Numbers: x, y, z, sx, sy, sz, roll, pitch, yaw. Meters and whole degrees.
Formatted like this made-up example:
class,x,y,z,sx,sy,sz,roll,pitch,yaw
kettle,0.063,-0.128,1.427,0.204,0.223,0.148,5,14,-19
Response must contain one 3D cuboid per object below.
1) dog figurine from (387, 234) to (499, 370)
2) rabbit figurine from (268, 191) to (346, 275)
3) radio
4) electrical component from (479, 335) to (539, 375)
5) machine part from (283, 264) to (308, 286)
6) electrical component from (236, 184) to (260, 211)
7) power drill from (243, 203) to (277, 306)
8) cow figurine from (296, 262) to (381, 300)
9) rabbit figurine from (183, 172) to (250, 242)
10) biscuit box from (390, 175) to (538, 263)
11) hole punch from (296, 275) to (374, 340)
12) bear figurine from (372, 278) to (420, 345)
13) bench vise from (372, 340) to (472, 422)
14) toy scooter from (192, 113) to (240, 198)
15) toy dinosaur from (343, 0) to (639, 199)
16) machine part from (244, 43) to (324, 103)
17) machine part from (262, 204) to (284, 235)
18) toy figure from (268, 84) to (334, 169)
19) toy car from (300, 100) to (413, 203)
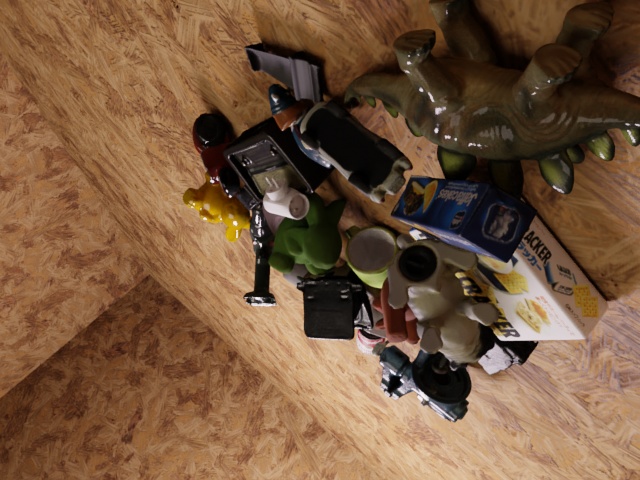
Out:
class,x,y,z,sx,sy,sz,roll,pitch,yaw
dog figurine,0.165,0.086,0.739,0.190,0.121,0.172,50,-156,-66
rabbit figurine,-0.002,-0.003,0.960,0.121,0.159,0.170,15,-179,-23
radio,-0.081,-0.145,0.966,0.131,0.073,0.230,52,155,-19
electrical component,0.270,0.157,0.877,0.115,0.058,0.134,45,157,9
machine part,-0.002,0.093,1.224,0.244,0.079,0.079,28,151,39
electrical component,-0.138,-0.102,1.140,0.047,0.075,0.119,49,153,-5
power drill,-0.138,0.043,1.252,0.232,0.086,0.207,96,170,-70
cow figurine,0.038,0.091,1.079,0.195,0.085,0.127,-35,92,42
rabbit figurine,-0.225,-0.068,1.280,0.173,0.122,0.162,27,151,45
biscuit box,0.145,-0.029,0.583,0.063,0.059,0.203,29,-179,-13
hole punch,0.035,0.123,1.006,0.142,0.092,0.115,-3,89,35
bear figurine,0.154,0.136,0.929,0.195,0.120,0.132,82,174,-54
bench vise,0.211,0.238,1.050,0.224,0.129,0.240,45,139,30
toy scooter,-0.214,-0.168,1.129,0.135,0.075,0.184,135,115,-77
toy dinosaur,0.147,-0.138,0.546,0.472,0.105,0.198,38,163,48
machine part,-0.050,-0.250,0.791,0.139,0.039,0.084,33,159,27
machine part,-0.047,-0.028,1.129,0.179,0.056,0.179,39,155,21
toy figure,-0.027,-0.177,0.830,0.154,0.058,0.064,44,-171,4
toy car,0.044,-0.123,0.728,0.202,0.073,0.056,46,-170,36
